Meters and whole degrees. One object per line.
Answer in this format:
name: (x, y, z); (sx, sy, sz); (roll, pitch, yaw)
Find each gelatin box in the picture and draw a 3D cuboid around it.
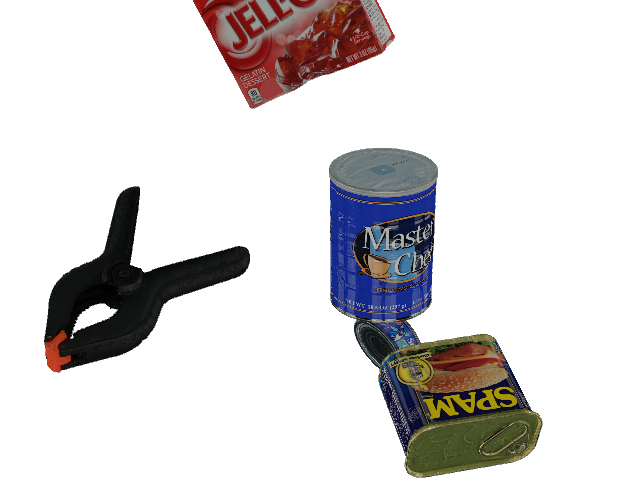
gelatin box: (-0.016, -0.121, 0.573); (0.089, 0.073, 0.030); (-19, 20, 28)

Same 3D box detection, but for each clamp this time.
clamp: (-0.149, 0.026, 0.795); (0.120, 0.039, 0.171); (32, 49, 27)

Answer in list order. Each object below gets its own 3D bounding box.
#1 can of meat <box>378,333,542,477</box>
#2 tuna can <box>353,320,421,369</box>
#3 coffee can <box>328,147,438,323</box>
can of meat: (0.101, 0.121, 0.795); (0.102, 0.057, 0.084); (-7, 42, -12)
tuna can: (0.080, 0.120, 1.273); (0.033, 0.086, 0.086); (-36, 17, -25)
coffee can: (0.060, -0.006, 1.032); (0.103, 0.140, 0.103); (-1, 27, 0)
